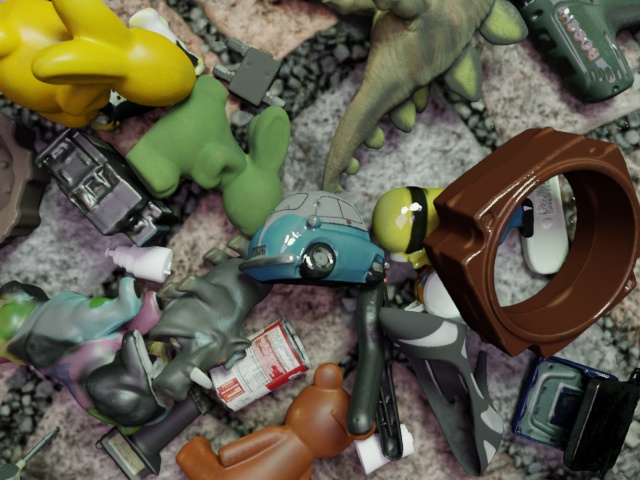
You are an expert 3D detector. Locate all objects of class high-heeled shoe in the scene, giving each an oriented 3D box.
[{"bbox_3d":[0.125,0.166,0.576,0.248,0.086,0.145,29,67,-39],"label":"high-heeled shoe"}]

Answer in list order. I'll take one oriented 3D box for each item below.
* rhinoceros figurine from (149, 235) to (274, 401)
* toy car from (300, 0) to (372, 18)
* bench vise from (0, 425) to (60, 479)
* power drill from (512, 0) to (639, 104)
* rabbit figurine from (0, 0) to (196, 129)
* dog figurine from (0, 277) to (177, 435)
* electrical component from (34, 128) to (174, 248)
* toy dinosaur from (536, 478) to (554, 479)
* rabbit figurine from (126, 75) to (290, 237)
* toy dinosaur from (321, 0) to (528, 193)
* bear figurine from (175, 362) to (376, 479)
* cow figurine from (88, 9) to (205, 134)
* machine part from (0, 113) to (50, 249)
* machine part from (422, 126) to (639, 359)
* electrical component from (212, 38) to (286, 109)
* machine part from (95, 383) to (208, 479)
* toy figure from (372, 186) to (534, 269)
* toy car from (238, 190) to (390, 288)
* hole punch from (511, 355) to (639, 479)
[{"bbox_3d":[-0.116,0.081,0.576,0.112,0.073,0.190,51,46,-18],"label":"rhinoceros figurine"},{"bbox_3d":[0.038,-0.301,0.615,0.202,0.056,0.073,17,90,-2],"label":"toy car"},{"bbox_3d":[-0.295,0.352,0.577,0.241,0.129,0.223,19,98,15],"label":"bench vise"},{"bbox_3d":[0.333,-0.291,0.616,0.207,0.086,0.232,-28,94,-5],"label":"power drill"},{"bbox_3d":[-0.203,-0.171,0.492,0.173,0.162,0.121,11,86,0],"label":"rabbit figurine"},{"bbox_3d":[-0.281,0.127,0.586,0.219,0.108,0.191,-14,77,2],"label":"dog figurine"},{"bbox_3d":[-0.222,-0.051,0.583,0.058,0.115,0.134,-44,91,1],"label":"electrical component"},{"bbox_3d":[0.267,0.397,0.615,0.405,0.131,0.192,-13,104,-6],"label":"toy dinosaur"},{"bbox_3d":[-0.104,-0.085,0.604,0.170,0.121,0.159,45,82,-21],"label":"rabbit figurine"},{"bbox_3d":[0.109,-0.223,0.560,0.198,0.105,0.471,29,107,-35],"label":"toy dinosaur"},{"bbox_3d":[-0.045,0.229,0.607,0.196,0.132,0.120,-45,110,-22],"label":"bear figurine"},{"bbox_3d":[-0.216,-0.170,0.606,0.167,0.068,0.098,-42,98,0],"label":"cow figurine"},{"bbox_3d":[-0.398,-0.070,0.605,0.179,0.056,0.179,0,90,-1],"label":"machine part"},{"bbox_3d":[0.225,0.005,0.550,0.201,0.087,0.200,-37,114,-8],"label":"machine part"},{"bbox_3d":[-0.075,-0.192,0.631,0.094,0.021,0.063,30,89,-2],"label":"electrical component"},{"bbox_3d":[-0.190,0.219,0.629,0.139,0.039,0.084,-43,84,1],"label":"machine part"},{"bbox_3d":[0.149,-0.026,0.614,0.180,0.082,0.089,-11,96,0],"label":"toy figure"},{"bbox_3d":[-0.001,-0.002,0.576,0.161,0.109,0.103,5,80,-37],"label":"toy car"},{"bbox_3d":[0.301,0.201,0.631,0.115,0.092,0.142,19,88,-33],"label":"hole punch"}]
